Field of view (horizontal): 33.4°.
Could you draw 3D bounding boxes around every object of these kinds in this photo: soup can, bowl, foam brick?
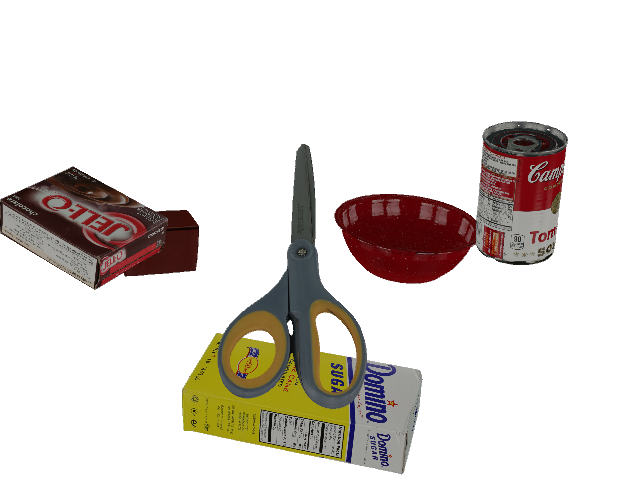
[{"bbox_3d":[0.165,-0.039,0.884,0.068,0.102,0.068,0,27,0],"label":"soup can"},{"bbox_3d":[0.093,0.003,1.169,0.162,0.055,0.162,5,24,-2],"label":"bowl"},{"bbox_3d":[-0.171,0.002,1.122,0.078,0.051,0.053,-4,23,-18],"label":"foam brick"}]

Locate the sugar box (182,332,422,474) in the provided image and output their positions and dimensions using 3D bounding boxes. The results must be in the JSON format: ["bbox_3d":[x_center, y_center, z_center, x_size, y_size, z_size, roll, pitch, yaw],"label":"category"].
[{"bbox_3d":[-0.012,0.125,0.841,0.176,0.048,0.093,7,27,10],"label":"sugar box"}]

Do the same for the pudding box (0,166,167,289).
[{"bbox_3d":[-0.201,-0.013,0.904,0.114,0.039,0.089,26,33,21],"label":"pudding box"}]

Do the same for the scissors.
[{"bbox_3d":[-0.028,0.021,0.662,0.096,0.202,0.016,-14,-38,-7],"label":"scissors"}]
